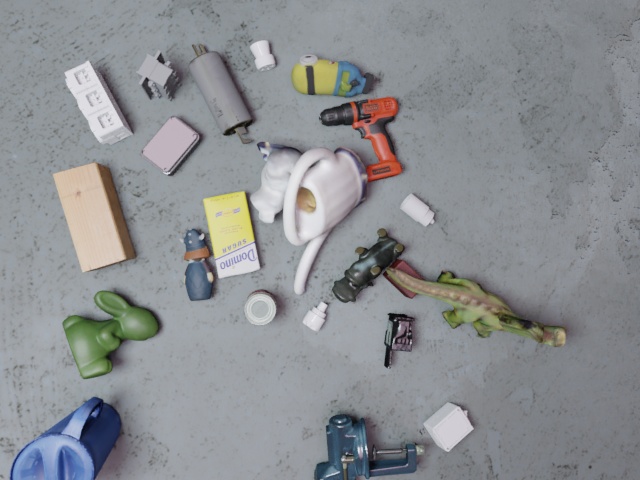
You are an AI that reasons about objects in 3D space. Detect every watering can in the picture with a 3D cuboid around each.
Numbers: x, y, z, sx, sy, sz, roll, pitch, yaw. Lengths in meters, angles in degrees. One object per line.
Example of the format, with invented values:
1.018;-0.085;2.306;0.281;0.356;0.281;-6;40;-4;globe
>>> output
0.003;-0.055;1.102;0.228;0.105;0.339;-37;143;-37;watering can

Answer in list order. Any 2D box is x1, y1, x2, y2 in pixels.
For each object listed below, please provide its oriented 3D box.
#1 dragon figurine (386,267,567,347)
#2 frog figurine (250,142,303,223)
0.352;0.145;1.070;0.408;0.243;0.123;20;84;-25;dragon figurine
-0.086;-0.117;1.097;0.123;0.136;0.161;1;80;-12;frog figurine
